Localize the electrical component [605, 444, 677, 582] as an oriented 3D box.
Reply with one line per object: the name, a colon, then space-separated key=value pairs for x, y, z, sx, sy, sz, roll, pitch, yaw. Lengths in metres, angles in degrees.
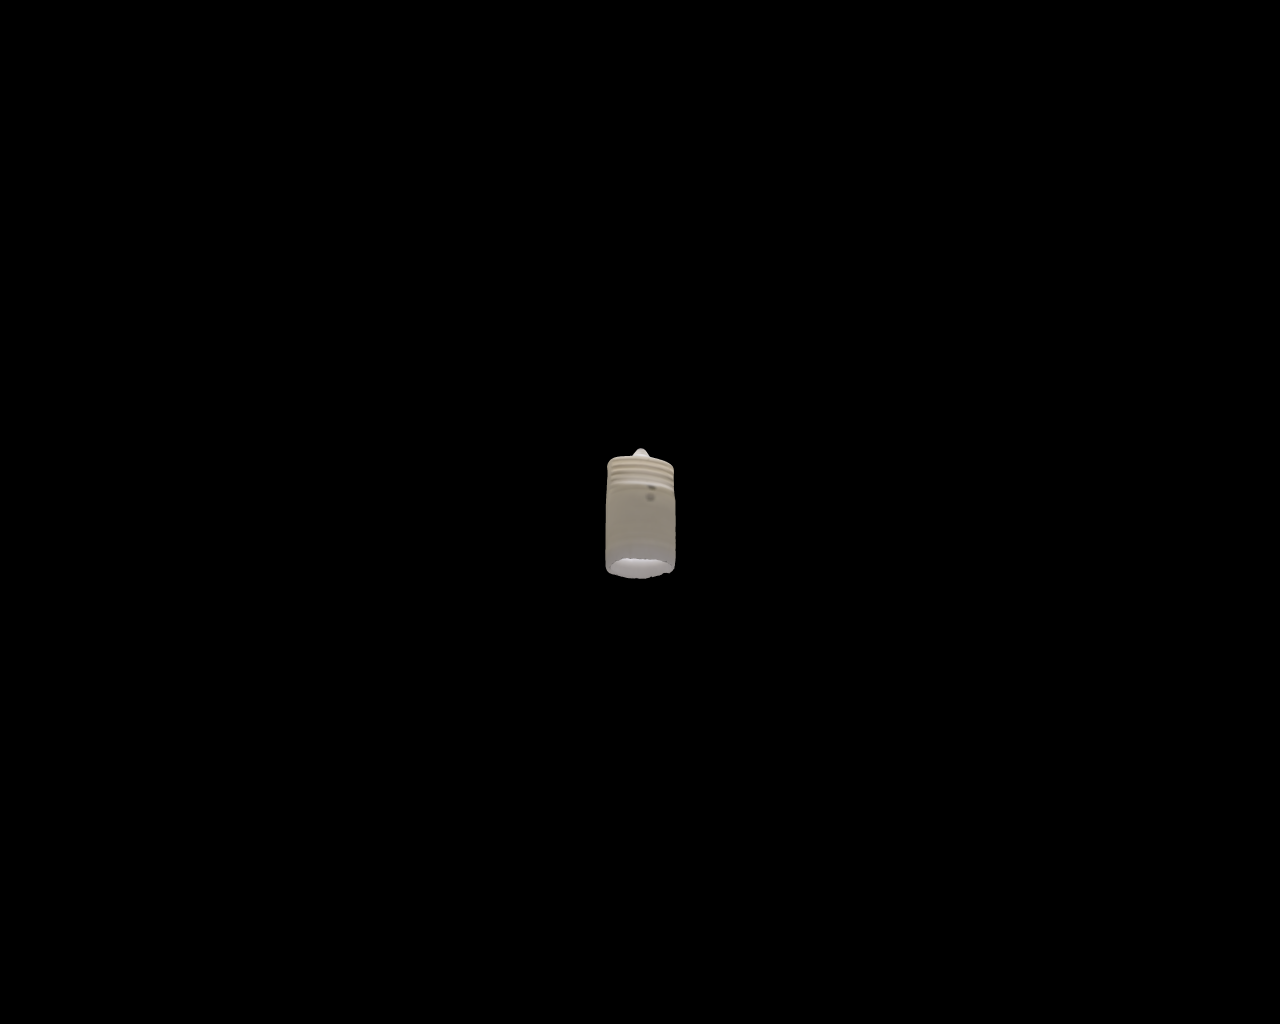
electrical component: x=0.001 y=-0.003 z=0.650 sx=0.043 sy=0.081 sz=0.043 roll=0 pitch=-20 yaw=0
